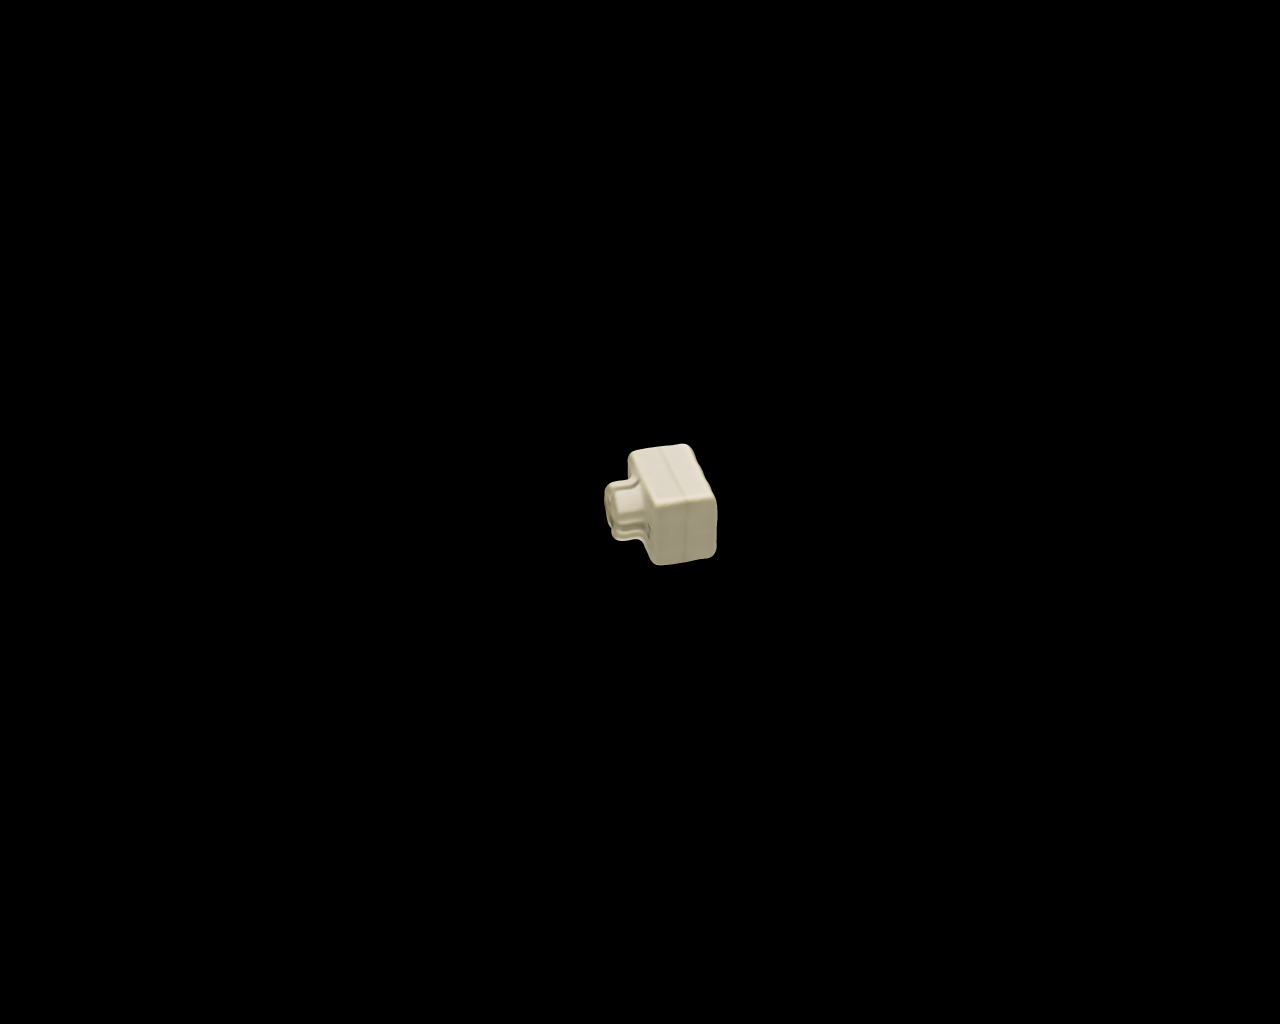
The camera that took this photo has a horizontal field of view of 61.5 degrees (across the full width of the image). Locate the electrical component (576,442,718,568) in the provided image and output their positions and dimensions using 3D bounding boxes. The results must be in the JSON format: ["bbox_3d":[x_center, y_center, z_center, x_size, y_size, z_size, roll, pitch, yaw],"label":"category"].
[{"bbox_3d":[0.001,-0.003,0.650,0.077,0.047,0.066,-8,36,-11],"label":"electrical component"}]
